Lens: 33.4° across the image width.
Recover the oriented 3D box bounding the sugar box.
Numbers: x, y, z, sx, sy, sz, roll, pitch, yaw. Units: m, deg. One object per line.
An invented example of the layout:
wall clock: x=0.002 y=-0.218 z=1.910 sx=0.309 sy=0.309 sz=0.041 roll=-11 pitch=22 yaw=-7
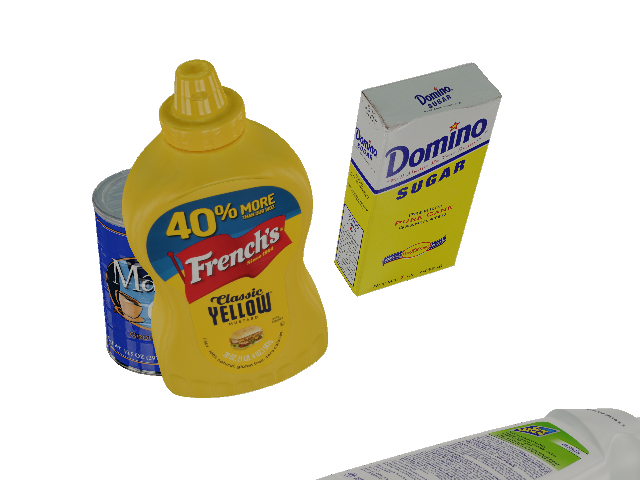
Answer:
sugar box: x=0.067 y=-0.040 z=0.778 sx=0.093 sy=0.048 sz=0.176 roll=-17 pitch=-36 yaw=-21

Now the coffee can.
coffee can: x=-0.127 y=0.023 z=0.864 sx=0.103 sy=0.140 sz=0.103 roll=1 pitch=29 yaw=-1

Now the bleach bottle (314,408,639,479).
bleach bottle: x=0.112 y=0.145 z=0.597 sx=0.250 sy=0.068 sz=0.103 roll=-10 pitch=21 yaw=-31

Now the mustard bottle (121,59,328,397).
mustard bottle: x=-0.050 y=-0.005 z=0.550 sx=0.096 sy=0.191 sz=0.058 roll=-13 pitch=39 yaw=-9
